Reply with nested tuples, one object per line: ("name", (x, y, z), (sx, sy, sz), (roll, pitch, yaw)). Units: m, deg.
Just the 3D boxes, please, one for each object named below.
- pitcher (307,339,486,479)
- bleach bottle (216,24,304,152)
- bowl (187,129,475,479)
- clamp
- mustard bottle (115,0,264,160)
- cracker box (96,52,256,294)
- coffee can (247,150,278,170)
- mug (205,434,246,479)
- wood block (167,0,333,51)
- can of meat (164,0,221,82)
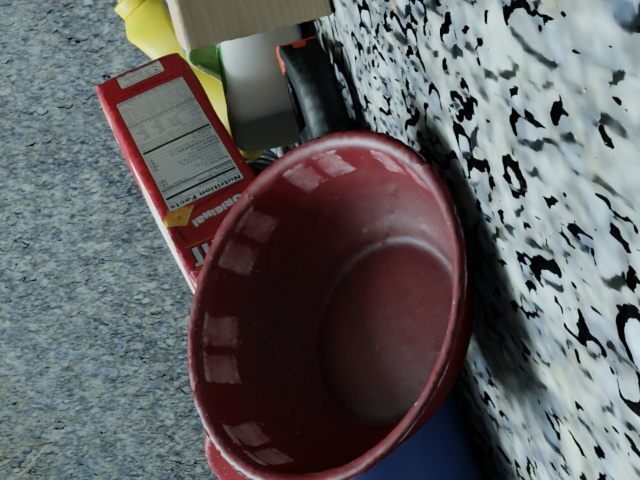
("pitcher", (0.024, 0.148, 0.554), (0.144, 0.149, 0.243), (36, -146, -57))
("bleach bottle", (-0.056, -0.196, 0.755), (0.102, 0.068, 0.251), (98, 159, -80))
("bowl", (0.013, 0.035, 0.482), (0.055, 0.162, 0.162), (23, -143, -44))
("clamp", (0.009, -0.046, 0.647), (0.120, 0.039, 0.171), (91, 167, -51))
("mustard bottle", (-0.108, -0.157, 0.916), (0.191, 0.058, 0.096), (45, -164, -15))
("cracker box", (-0.063, -0.001, 0.710), (0.214, 0.072, 0.164), (57, 170, 43))
("coffee can", (-0.071, -0.042, 1.061), (0.140, 0.102, 0.103), (-131, 27, -76))
("mug", (-0.031, 0.140, 0.823), (0.093, 0.117, 0.081), (46, -149, -8))
("wood block", (-0.065, -0.224, 0.617), (0.090, 0.090, 0.206), (-122, 17, -70))
("can of meat", (-0.075, -0.173, 0.849), (0.101, 0.058, 0.084), (21, -138, -54))
